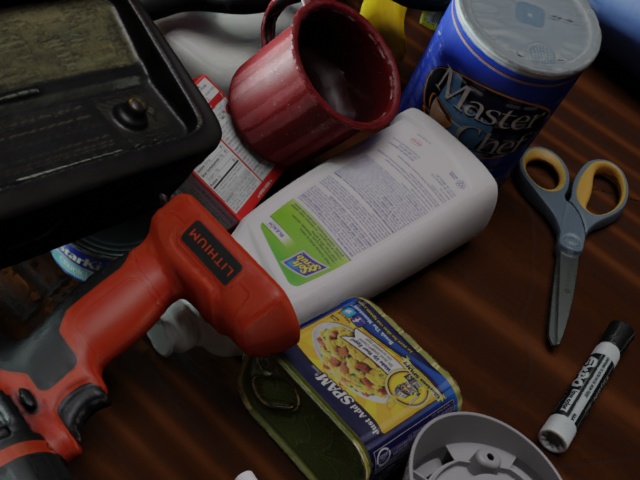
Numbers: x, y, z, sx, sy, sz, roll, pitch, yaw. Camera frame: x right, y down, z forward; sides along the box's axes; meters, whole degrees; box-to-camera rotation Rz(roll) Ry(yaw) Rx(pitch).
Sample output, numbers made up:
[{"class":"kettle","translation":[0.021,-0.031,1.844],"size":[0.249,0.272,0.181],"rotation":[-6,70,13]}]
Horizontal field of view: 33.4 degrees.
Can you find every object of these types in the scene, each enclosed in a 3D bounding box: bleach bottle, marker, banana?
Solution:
[{"class":"bleach bottle","translation":[-0.004,0.001,0.680],"size":[0.250,0.068,0.103],"rotation":[-27,59,-32]},{"class":"marker","translation":[0.171,0.089,0.675],"size":[0.020,0.020,0.120],"rotation":[32,47,15]},{"class":"banana","translation":[0.069,-0.207,0.903],"size":[0.070,0.037,0.197],"rotation":[-11,38,39]}]

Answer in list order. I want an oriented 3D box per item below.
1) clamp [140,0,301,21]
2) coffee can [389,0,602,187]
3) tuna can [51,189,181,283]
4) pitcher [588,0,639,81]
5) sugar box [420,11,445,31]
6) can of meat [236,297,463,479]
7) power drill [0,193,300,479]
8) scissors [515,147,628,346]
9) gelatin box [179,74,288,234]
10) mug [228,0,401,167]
[{"class":"clamp","translation":[-0.089,-0.181,0.752],"size":[0.210,0.036,0.164],"rotation":[0,37,3]},{"class":"coffee can","translation":[0.119,-0.112,0.755],"size":[0.102,0.140,0.103],"rotation":[9,56,-13]},{"class":"tuna can","translation":[-0.128,-0.009,0.672],"size":[0.086,0.034,0.086],"rotation":[8,45,-9]},{"class":"pitcher","translation":[0.342,-0.156,0.898],"size":[0.144,0.149,0.243],"rotation":[-35,59,-20]},{"class":"sugar box","translation":[0.148,-0.189,0.880],"size":[0.093,0.048,0.176],"rotation":[27,22,9]},{"class":"can of meat","translation":[0.017,0.087,0.605],"size":[0.083,0.057,0.102],"rotation":[-26,59,-37]},{"class":"power drill","translation":[-0.105,0.073,0.544],"size":[0.187,0.057,0.185],"rotation":[-35,58,-16]},{"class":"scissors","translation":[0.164,-0.008,0.769],"size":[0.096,0.016,0.201],"rotation":[30,46,14]},{"class":"gelatin box","translation":[-0.073,-0.057,0.714],"size":[0.089,0.030,0.073],"rotation":[45,46,-11]},{"class":"mug","translation":[-0.011,-0.111,0.711],"size":[0.093,0.082,0.117],"rotation":[-10,77,-44]}]
